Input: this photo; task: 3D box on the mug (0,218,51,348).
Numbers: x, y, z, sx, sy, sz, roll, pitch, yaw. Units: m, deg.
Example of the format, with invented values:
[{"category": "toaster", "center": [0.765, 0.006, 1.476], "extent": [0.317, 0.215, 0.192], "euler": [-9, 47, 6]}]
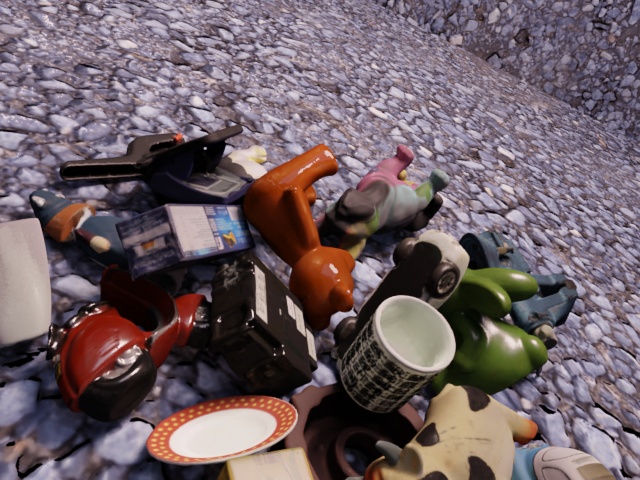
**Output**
[{"category": "mug", "center": [-0.290, 0.042, 0.490], "extent": [0.081, 0.110, 0.107], "euler": [-15, 93, -37]}]

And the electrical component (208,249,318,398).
[{"category": "electrical component", "center": [-0.056, 0.095, 0.557], "extent": [0.134, 0.058, 0.115], "euler": [53, 18, -34]}]

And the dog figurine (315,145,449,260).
[{"category": "dog figurine", "center": [0.084, -0.038, 0.839], "extent": [0.219, 0.191, 0.109], "euler": [-38, 68, -16]}]

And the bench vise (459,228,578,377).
[{"category": "bench vise", "center": [0.226, 0.075, 0.771], "extent": [0.241, 0.128, 0.224], "euler": [-4, 51, -7]}]

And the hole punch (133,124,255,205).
[{"category": "hole punch", "center": [-0.155, -0.090, 0.701], "extent": [0.116, 0.092, 0.142], "euler": [-11, 19, 20]}]

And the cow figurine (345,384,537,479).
[{"category": "cow figurine", "center": [0.106, 0.193, 0.459], "extent": [0.127, 0.085, 0.195], "euler": [36, 33, 11]}]

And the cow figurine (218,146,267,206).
[{"category": "cow figurine", "center": [-0.090, -0.067, 0.782], "extent": [0.098, 0.068, 0.167], "euler": [-16, 49, -38]}]

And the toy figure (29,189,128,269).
[{"category": "toy figure", "center": [-0.260, -0.010, 0.605], "extent": [0.154, 0.064, 0.058], "euler": [23, 72, 4]}]

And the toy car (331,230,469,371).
[{"category": "toy car", "center": [0.089, 0.078, 0.617], "extent": [0.074, 0.201, 0.056], "euler": [38, 3, 42]}]

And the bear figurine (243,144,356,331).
[{"category": "bear figurine", "center": [-0.005, 0.000, 0.661], "extent": [0.132, 0.120, 0.196], "euler": [-30, 76, -32]}]

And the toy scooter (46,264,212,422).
[{"category": "toy scooter", "center": [-0.189, 0.082, 0.517], "extent": [0.135, 0.075, 0.184], "euler": [36, 32, 12]}]

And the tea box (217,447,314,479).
[{"category": "tea box", "center": [-0.030, 0.251, 0.381], "extent": [0.068, 0.098, 0.170], "euler": [4, 42, -28]}]

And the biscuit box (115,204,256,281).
[{"category": "biscuit box", "center": [-0.138, -0.004, 0.594], "extent": [0.202, 0.063, 0.059], "euler": [-14, 84, -78]}]

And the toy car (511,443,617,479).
[{"category": "toy car", "center": [0.259, 0.270, 0.543], "extent": [0.109, 0.103, 0.162], "euler": [8, 41, -27]}]

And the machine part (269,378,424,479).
[{"category": "machine part", "center": [0.038, 0.214, 0.512], "extent": [0.179, 0.056, 0.179], "euler": [18, 34, -13]}]

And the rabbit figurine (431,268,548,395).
[{"category": "rabbit figurine", "center": [0.177, 0.095, 0.646], "extent": [0.121, 0.159, 0.170], "euler": [-26, 80, -41]}]
